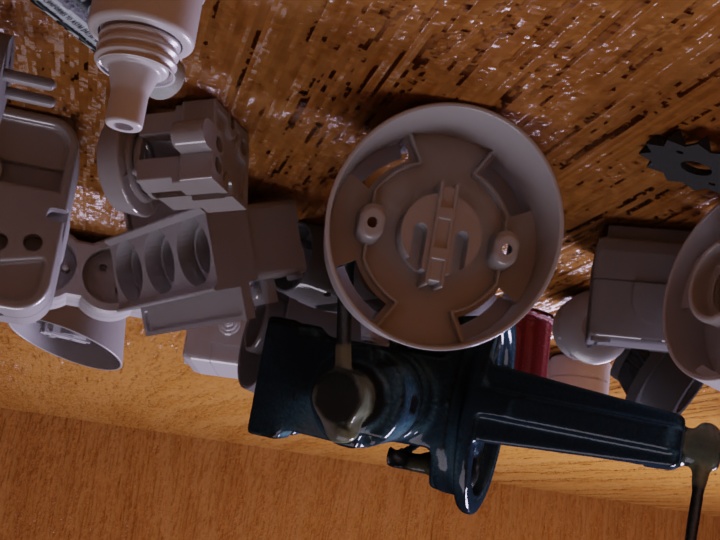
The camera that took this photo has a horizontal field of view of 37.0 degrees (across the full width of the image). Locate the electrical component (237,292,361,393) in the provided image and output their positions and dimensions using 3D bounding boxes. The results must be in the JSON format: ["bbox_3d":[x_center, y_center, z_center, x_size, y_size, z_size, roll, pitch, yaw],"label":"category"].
[{"bbox_3d":[-0.043,0.046,0.738,0.064,0.099,0.099,20,163,-20],"label":"electrical component"}]

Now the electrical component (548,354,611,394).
[{"bbox_3d":[0.175,0.122,0.970,0.052,0.073,0.138,12,166,-16],"label":"electrical component"}]

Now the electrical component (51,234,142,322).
[{"bbox_3d":[-0.177,0.010,0.760,0.138,0.052,0.074,11,166,-14],"label":"electrical component"}]

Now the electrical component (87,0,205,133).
[{"bbox_3d":[-0.069,-0.073,0.338,0.035,0.061,0.035,7,166,2],"label":"electrical component"}]

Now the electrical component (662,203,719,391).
[{"bbox_3d":[0.185,0.014,0.483,0.064,0.099,0.099,19,163,-18],"label":"electrical component"}]

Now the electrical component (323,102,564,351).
[{"bbox_3d":[0.032,-0.015,0.457,0.099,0.099,0.064,10,172,-8],"label":"electrical component"}]

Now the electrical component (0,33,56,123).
[{"bbox_3d":[-0.152,-0.074,0.403,0.074,0.052,0.138,11,166,-13],"label":"electrical component"}]

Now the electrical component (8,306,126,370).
[{"bbox_3d":[-0.245,0.044,0.907,0.099,0.064,0.099,7,166,2],"label":"electrical component"}]

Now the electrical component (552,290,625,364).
[{"bbox_3d":[0.149,0.039,0.717,0.048,0.048,0.062,9,173,-6],"label":"electrical component"}]

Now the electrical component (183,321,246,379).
[{"bbox_3d":[-0.111,0.049,0.858,0.061,0.061,0.096,8,166,0],"label":"electrical component"}]

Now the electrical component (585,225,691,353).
[{"bbox_3d":[0.156,0.013,0.583,0.062,0.061,0.096,5,174,11],"label":"electrical component"}]

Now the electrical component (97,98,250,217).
[{"bbox_3d":[-0.084,-0.049,0.484,0.055,0.048,0.066,-4,164,14],"label":"electrical component"}]

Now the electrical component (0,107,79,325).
[{"bbox_3d":[-0.171,-0.024,0.525,0.054,0.095,0.059,11,166,-12],"label":"electrical component"}]

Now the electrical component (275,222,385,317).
[{"bbox_3d":[0.000,0.000,0.638,0.077,0.043,0.079,18,163,-37],"label":"electrical component"}]

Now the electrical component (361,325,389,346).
[{"bbox_3d":[0.002,0.043,0.781,0.058,0.057,0.078,-2,163,35],"label":"electrical component"}]

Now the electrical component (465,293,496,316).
[{"bbox_3d":[0.056,0.011,0.657,0.040,0.040,0.078,2,165,24],"label":"electrical component"}]

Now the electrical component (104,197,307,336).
[{"bbox_3d":[-0.088,-0.008,0.606,0.063,0.078,0.121,-9,179,-37],"label":"electrical component"}]
